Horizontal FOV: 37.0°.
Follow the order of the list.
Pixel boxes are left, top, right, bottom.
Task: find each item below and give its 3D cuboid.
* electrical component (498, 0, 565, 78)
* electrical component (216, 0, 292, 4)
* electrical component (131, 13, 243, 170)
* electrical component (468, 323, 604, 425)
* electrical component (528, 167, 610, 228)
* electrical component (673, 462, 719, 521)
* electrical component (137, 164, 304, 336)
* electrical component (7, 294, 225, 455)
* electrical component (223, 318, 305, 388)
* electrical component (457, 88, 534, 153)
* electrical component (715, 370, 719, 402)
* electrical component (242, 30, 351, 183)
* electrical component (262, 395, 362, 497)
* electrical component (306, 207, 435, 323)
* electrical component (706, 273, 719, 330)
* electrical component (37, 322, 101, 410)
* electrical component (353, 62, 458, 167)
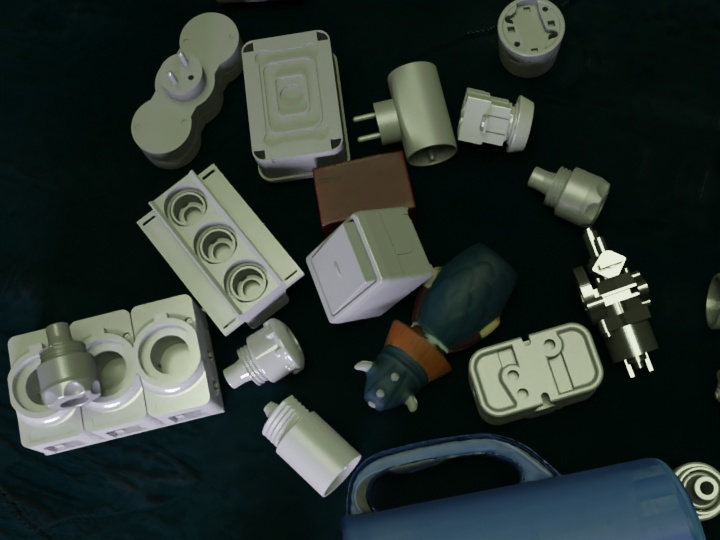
[{"bbox_3d":[0.144,-0.195,0.910,0.055,0.047,0.055,-1,74,5],"label":"electrical component"},{"bbox_3d":[-0.089,-0.277,0.957,0.077,0.044,0.079,-2,73,5],"label":"electrical component"},{"bbox_3d":[-0.148,-0.159,0.913,0.052,0.073,0.138,24,78,11],"label":"electrical component"},{"bbox_3d":[0.133,0.081,0.825,0.095,0.059,0.053,-16,73,0],"label":"electrical component"},{"bbox_3d":[0.168,-0.064,0.872,0.062,0.043,0.043,26,78,13],"label":"electrical component"},{"bbox_3d":[0.248,0.162,0.789,0.043,0.062,0.043,-1,74,5],"label":"electrical component"},{"bbox_3d":[-0.111,-0.014,0.873,0.079,0.063,0.121,-38,74,-6],"label":"electrical component"},{"bbox_3d":[-0.194,0.083,0.853,0.150,0.061,0.089,-14,73,1],"label":"electrical component"},{"bbox_3d":[-0.078,0.071,0.856,0.062,0.048,0.048,-31,74,3],"label":"electrical component"},{"bbox_3d":[0.112,-0.124,0.889,0.055,0.066,0.048,12,109,0],"label":"electrical component"},{"bbox_3d":[0.322,0.105,0.806,0.100,0.048,0.099,-9,73,3],"label":"electrical component"},{"bbox_3d":[-0.054,-0.135,0.906,0.078,0.057,0.113,-8,73,3],"label":"electrical component"},{"bbox_3d":[-0.043,0.132,0.835,0.081,0.043,0.043,41,81,15],"label":"electrical component"},{"bbox_3d":[0.000,0.000,0.845,0.061,0.096,0.061,-8,69,-38],"label":"electrical component"},{"bbox_3d":[0.307,0.028,0.834,0.065,0.044,0.044,7,75,2],"label":"electrical component"},{"bbox_3d":[-0.220,0.070,0.803,0.043,0.043,0.062,-18,72,0],"label":"electrical component"},{"bbox_3d":[0.034,-0.126,0.902,0.079,0.043,0.077,-13,73,2],"label":"electrical component"}]
